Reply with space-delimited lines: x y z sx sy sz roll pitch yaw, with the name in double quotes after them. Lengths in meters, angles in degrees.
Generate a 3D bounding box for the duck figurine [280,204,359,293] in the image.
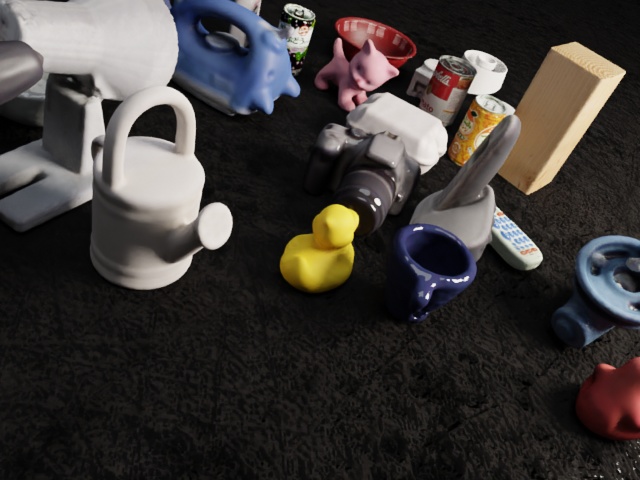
0.006 0.002 0.624 0.077 0.086 0.105 37 43 18 "duck figurine"

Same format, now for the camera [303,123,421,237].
0.048 -0.078 0.718 0.143 0.101 0.137 24 41 4 "camera"

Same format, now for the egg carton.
0.116 -0.160 0.861 0.150 0.069 0.107 30 41 11 "egg carton"

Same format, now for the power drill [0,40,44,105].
-0.326 -0.047 0.444 0.075 0.208 0.230 41 45 23 "power drill"

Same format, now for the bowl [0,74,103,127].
-0.340 -0.187 0.696 0.167 0.075 0.167 12 41 -10 "bowl"

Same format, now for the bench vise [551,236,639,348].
0.377 0.017 0.661 0.121 0.220 0.208 38 43 19 "bench vise"

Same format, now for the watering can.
-0.152 -0.050 0.532 0.173 0.194 0.101 24 40 4 "watering can"

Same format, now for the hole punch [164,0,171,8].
-0.294 -0.384 0.918 0.109 0.091 0.101 -13 51 -33 "hole punch"

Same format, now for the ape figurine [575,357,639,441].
0.308 0.155 0.579 0.076 0.092 0.077 4 43 -19 "ape figurine"

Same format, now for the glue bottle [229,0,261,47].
-0.119 -0.415 0.962 0.037 0.173 0.078 18 40 -3 "glue bottle"

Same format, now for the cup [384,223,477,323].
0.103 0.052 0.604 0.091 0.095 0.118 24 41 4 "cup"

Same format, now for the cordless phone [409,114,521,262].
0.176 -0.053 0.680 0.094 0.185 0.147 21 40 1 "cordless phone"

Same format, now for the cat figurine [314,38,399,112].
0.061 -0.278 0.931 0.067 0.118 0.127 -23 57 -39 "cat figurine"

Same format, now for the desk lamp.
-0.253 -0.147 0.581 0.117 0.213 0.204 32 42 13 "desk lamp"

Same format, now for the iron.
-0.150 -0.291 0.838 0.258 0.141 0.119 30 41 10 "iron"
